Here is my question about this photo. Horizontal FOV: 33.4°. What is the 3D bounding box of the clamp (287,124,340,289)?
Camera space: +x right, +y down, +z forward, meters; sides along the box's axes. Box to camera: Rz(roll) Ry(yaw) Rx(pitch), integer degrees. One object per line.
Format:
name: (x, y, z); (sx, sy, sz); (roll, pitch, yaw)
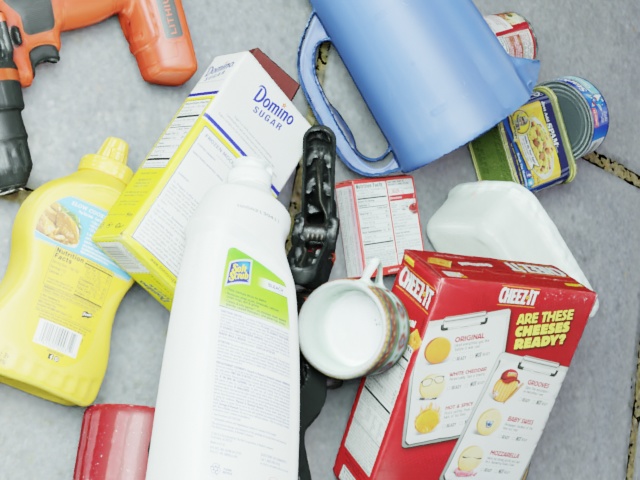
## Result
clamp: (-0.005, 0.001, 0.831); (0.039, 0.171, 0.120); (12, 66, 10)

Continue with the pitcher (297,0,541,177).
pitcher: (0.058, -0.182, 0.915); (0.149, 0.145, 0.243); (-37, 97, -37)

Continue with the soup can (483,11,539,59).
soup can: (0.151, -0.179, 1.026); (0.102, 0.069, 0.068); (-19, 96, -37)

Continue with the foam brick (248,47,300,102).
foam brick: (-0.062, -0.106, 0.862); (0.051, 0.053, 0.078); (40, 63, -28)

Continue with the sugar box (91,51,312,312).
sugar box: (-0.080, -0.042, 0.776); (0.093, 0.048, 0.176); (48, 58, -34)

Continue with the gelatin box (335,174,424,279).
gelatin box: (0.054, -0.012, 0.954); (0.073, 0.030, 0.089); (-8, 89, -37)

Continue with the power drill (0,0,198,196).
power drill: (-0.183, -0.136, 0.769); (0.187, 0.057, 0.184); (-17, 95, -38)

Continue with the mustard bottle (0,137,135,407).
mustard bottle: (-0.175, 0.014, 0.756); (0.096, 0.058, 0.191); (29, 68, -31)

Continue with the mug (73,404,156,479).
mug: (-0.120, 0.164, 0.758); (0.117, 0.093, 0.081); (11, 72, -17)

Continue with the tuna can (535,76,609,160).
tuna can: (0.249, -0.123, 1.083); (0.033, 0.086, 0.086); (-22, 98, -39)

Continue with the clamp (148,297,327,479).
clamp: (-0.032, 0.132, 0.793); (0.164, 0.036, 0.209); (49, 37, -20)

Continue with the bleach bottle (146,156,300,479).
bleach bottle: (-0.052, 0.065, 0.705); (0.102, 0.068, 0.251); (25, 59, -37)

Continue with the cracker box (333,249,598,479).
cracker box: (0.118, 0.121, 0.899); (0.163, 0.072, 0.214); (6, 110, -30)

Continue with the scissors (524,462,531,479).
scissors: (0.178, 0.145, 1.040); (0.096, 0.016, 0.202); (11, 78, -37)

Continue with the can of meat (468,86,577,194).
can of meat: (0.197, -0.092, 1.056); (0.083, 0.058, 0.102); (-21, 96, -33)
